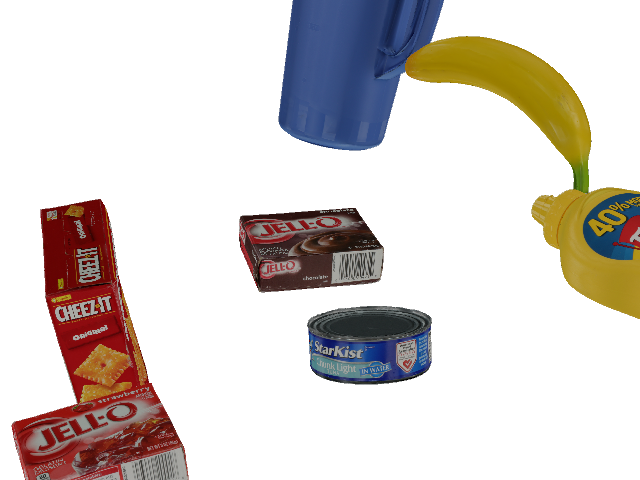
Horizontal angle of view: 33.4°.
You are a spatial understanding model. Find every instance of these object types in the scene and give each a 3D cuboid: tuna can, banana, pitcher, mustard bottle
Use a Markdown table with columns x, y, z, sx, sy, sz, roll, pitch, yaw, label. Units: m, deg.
| x | y | z | sx | sy | sz | roll | pitch | yaw | label |
| --- | --- | --- | --- | --- | --- | --- | --- | --- | --- |
| 0.034 | 0.071 | 0.736 | 0.086 | 0.034 | 0.086 | -2 | 10 | 0 | tuna can |
| 0.135 | -0.112 | 0.796 | 0.037 | 0.070 | 0.198 | 2 | 32 | -44 | banana |
| 0.038 | -0.212 | 1.024 | 0.145 | 0.243 | 0.149 | 11 | 18 | 0 | pitcher |
| 0.208 | 0.012 | 0.658 | 0.096 | 0.058 | 0.192 | -28 | 37 | -28 | mustard bottle |

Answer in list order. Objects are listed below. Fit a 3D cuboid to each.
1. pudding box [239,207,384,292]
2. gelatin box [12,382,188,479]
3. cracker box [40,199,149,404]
| x | y | z | sx | sy | sz | roll | pitch | yaw | label |
| --- | --- | --- | --- | --- | --- | --- | --- | --- | --- |
| -0.010 | 0.007 | 0.946 | 0.113 | 0.039 | 0.090 | -3 | 26 | -15 | pudding box |
| -0.131 | 0.123 | 0.628 | 0.089 | 0.030 | 0.073 | -14 | 27 | -19 | gelatin box |
| -0.223 | 0.090 | 1.079 | 0.072 | 0.214 | 0.164 | -12 | 34 | -9 | cracker box |
